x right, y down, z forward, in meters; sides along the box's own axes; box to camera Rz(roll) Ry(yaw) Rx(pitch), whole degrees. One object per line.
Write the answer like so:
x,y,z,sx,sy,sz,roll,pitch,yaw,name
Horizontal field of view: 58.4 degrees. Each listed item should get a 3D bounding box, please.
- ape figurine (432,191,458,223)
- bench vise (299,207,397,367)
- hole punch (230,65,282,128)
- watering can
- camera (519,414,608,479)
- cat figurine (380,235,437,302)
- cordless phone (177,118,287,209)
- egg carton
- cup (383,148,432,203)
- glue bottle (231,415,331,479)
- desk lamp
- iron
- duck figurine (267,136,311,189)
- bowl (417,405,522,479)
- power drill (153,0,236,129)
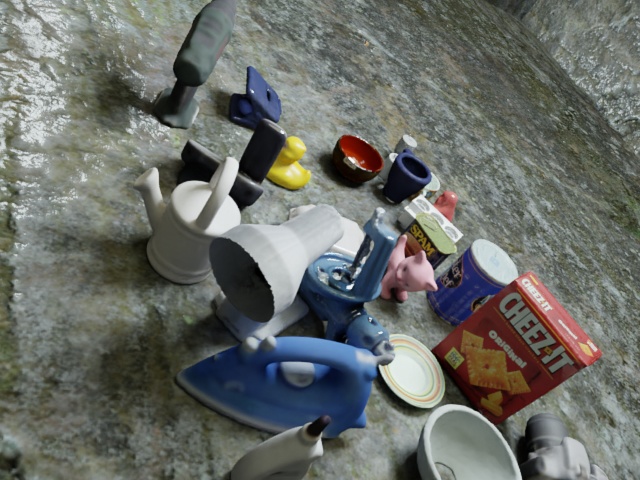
0.266,-0.071,1.252,0.078,0.092,0.076,-7,56,-43,ape figurine
0.068,0.070,0.844,0.207,0.219,0.122,47,39,12,bench vise
-0.121,-0.285,1.163,0.101,0.091,0.108,18,42,-24,hole punch
-0.168,-0.036,0.785,0.173,0.194,0.100,10,45,-31,watering can
0.385,0.351,0.908,0.143,0.100,0.137,29,38,-11,camera
0.155,0.050,1.019,0.067,0.117,0.127,12,44,-29,cat figurine
-0.139,-0.142,0.925,0.148,0.185,0.094,32,38,-8,cordless phone
0.009,0.004,0.989,0.151,0.069,0.107,21,41,-20,egg carton
0.178,-0.137,1.247,0.092,0.095,0.117,17,42,-24,cup
-0.033,0.235,0.632,0.078,0.173,0.037,11,45,-30,glue bottle
-0.064,0.046,0.769,0.118,0.213,0.204,47,38,12,desk lamp
-0.036,0.165,0.728,0.259,0.141,0.118,16,43,-26,iron
-0.056,-0.153,1.083,0.104,0.086,0.077,34,38,-5,duck figurine
0.197,0.324,0.806,0.168,0.074,0.167,22,40,-20,bowl
-0.220,-0.312,1.015,0.076,0.208,0.229,24,40,-17,power drill
